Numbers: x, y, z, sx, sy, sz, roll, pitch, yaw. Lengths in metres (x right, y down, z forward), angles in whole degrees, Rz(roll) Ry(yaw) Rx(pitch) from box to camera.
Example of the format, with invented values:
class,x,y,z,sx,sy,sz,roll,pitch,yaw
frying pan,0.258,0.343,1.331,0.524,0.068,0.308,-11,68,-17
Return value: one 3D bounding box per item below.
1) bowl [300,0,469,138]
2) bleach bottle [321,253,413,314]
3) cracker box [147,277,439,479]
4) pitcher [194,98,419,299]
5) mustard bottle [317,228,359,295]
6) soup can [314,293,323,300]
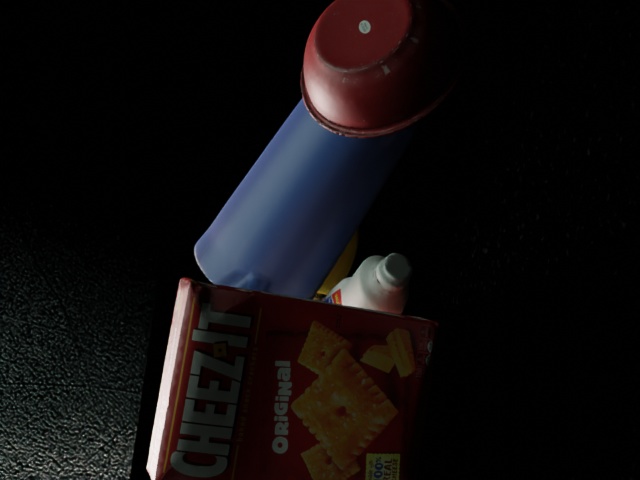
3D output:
class,x,y,z,sx,sy,sz,roll,pitch,yaw
bowl,0.047,-0.172,0.941,0.055,0.162,0.162,48,-140,-54
bleach bottle,0.027,0.083,1.039,0.251,0.068,0.102,122,157,-51
cracker box,-0.020,0.129,0.869,0.072,0.213,0.164,177,103,-76
pitcher,-0.010,-0.052,1.065,0.149,0.144,0.243,49,114,33
mustard bottle,-0.008,0.002,1.240,0.192,0.058,0.096,-152,77,-76
soup can,-0.027,0.110,1.224,0.069,0.068,0.102,115,161,-47
